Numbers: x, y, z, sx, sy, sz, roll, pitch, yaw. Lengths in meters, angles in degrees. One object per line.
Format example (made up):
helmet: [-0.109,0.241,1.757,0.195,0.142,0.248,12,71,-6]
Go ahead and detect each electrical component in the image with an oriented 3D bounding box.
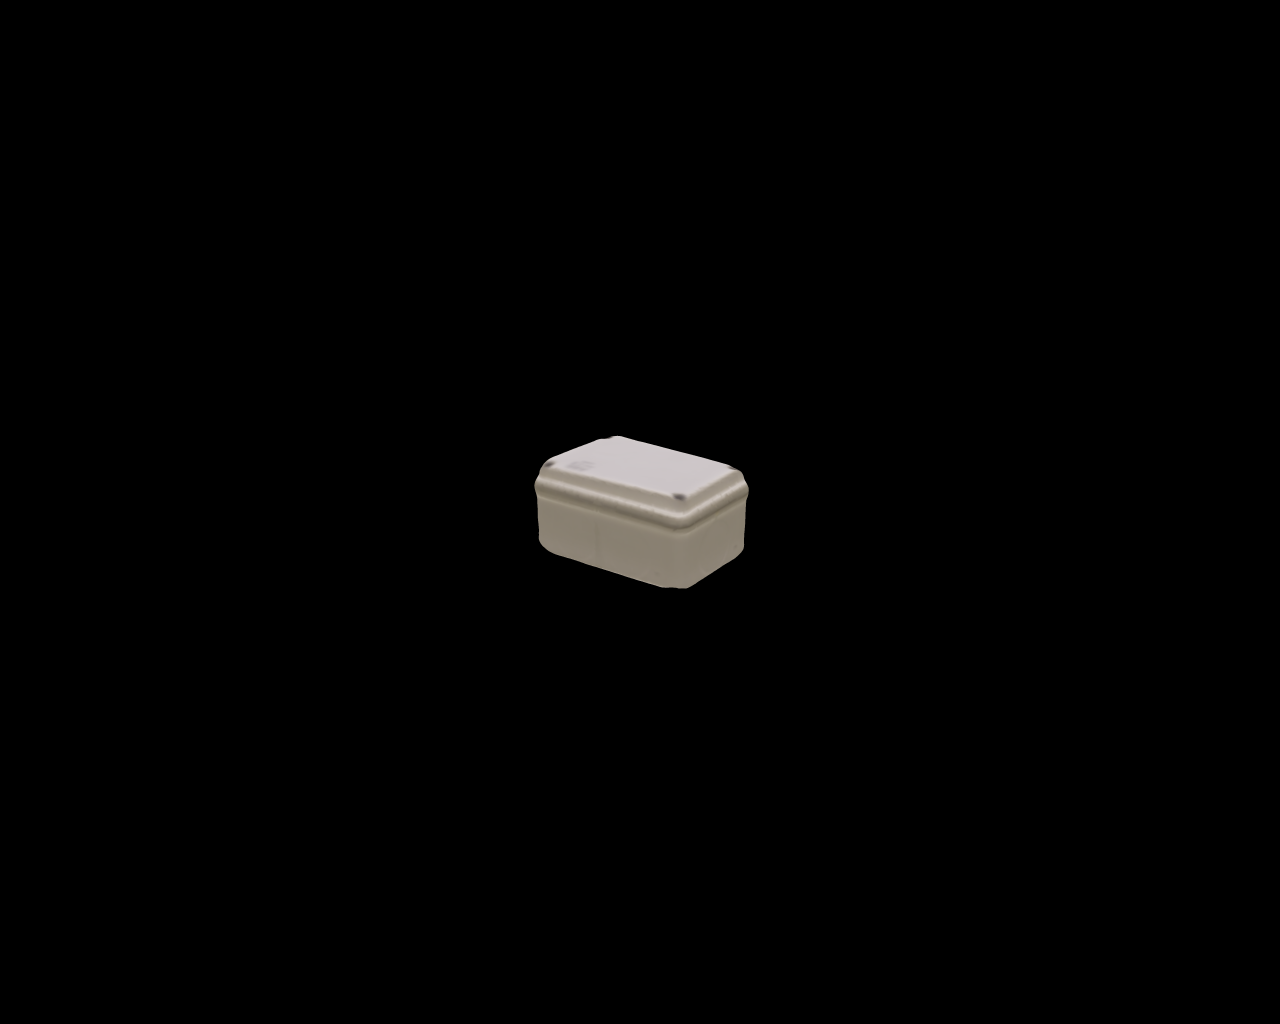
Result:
electrical component: [0.001,-0.003,0.650,0.113,0.057,0.078,16,27,34]
